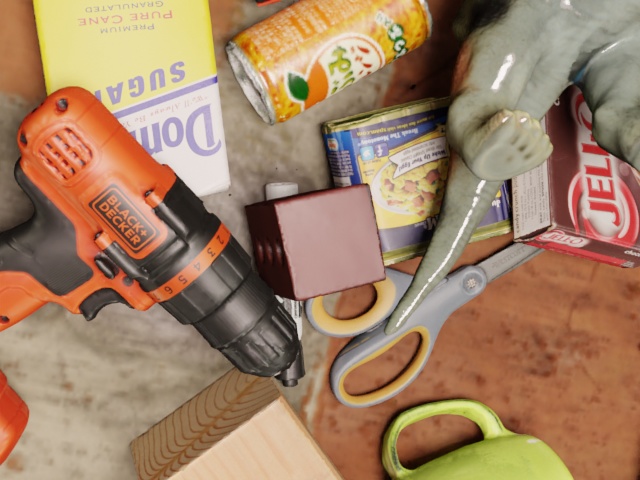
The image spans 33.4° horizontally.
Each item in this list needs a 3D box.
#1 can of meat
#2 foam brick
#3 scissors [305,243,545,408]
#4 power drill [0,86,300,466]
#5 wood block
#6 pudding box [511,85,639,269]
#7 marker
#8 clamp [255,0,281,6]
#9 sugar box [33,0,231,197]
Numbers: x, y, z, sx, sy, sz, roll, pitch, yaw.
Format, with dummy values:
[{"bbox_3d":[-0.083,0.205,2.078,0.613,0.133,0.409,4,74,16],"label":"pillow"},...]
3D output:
[{"bbox_3d":[0.057,-0.037,0.618,0.102,0.057,0.084,-15,99,-12],"label":"can of meat"},{"bbox_3d":[-0.004,0.001,0.573,0.051,0.078,0.053,-12,93,-15],"label":"foam brick"},{"bbox_3d":[0.073,0.017,0.651,0.201,0.016,0.096,-44,105,-5],"label":"scissors"},{"bbox_3d":[-0.128,0.040,0.555,0.188,0.057,0.184,-38,104,12],"label":"power drill"},{"bbox_3d":[-0.009,0.182,0.615,0.090,0.090,0.206,-35,105,-6],"label":"wood block"},{"bbox_3d":[0.154,-0.046,0.621,0.089,0.039,0.113,12,67,-31],"label":"pudding box"},{"bbox_3d":[-0.020,0.027,0.627,0.020,0.020,0.121,-4,99,-14],"label":"marker"},{"bbox_3d":[-0.050,-0.203,0.545,0.039,0.120,0.171,-13,105,25],"label":"clamp"},{"bbox_3d":[-0.105,-0.107,0.574,0.093,0.048,0.176,-9,99,-13],"label":"sugar box"}]
